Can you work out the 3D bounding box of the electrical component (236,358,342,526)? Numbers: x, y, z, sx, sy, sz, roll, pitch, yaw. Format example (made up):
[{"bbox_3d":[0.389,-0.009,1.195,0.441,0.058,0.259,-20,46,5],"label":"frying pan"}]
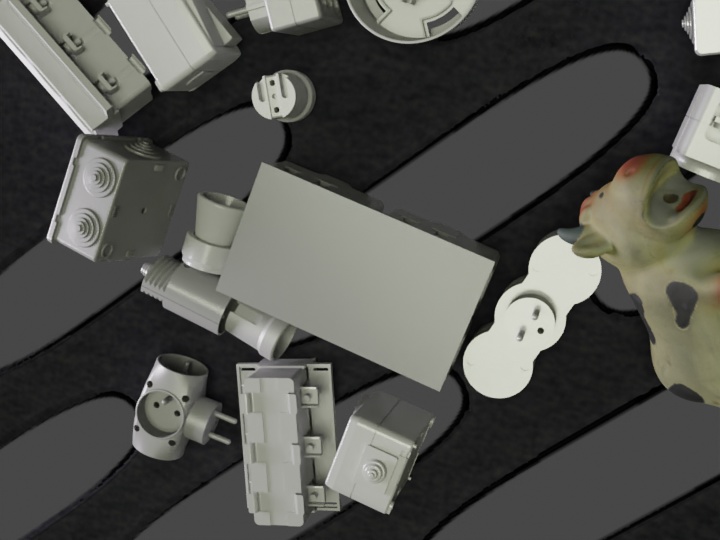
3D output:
[{"bbox_3d":[-0.060,0.136,0.855,0.079,0.063,0.121,-1,99,14],"label":"electrical component"}]

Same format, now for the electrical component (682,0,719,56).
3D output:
[{"bbox_3d":[0.269,-0.193,0.728,0.100,0.048,0.099,-3,99,14],"label":"electrical component"}]

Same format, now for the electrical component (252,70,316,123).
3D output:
[{"bbox_3d":[-0.059,-0.132,0.818,0.040,0.046,0.040,2,100,13],"label":"electrical component"}]

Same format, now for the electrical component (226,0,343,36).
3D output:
[{"bbox_3d":[-0.061,-0.198,0.797,0.077,0.066,0.047,-12,96,15],"label":"electrical component"}]

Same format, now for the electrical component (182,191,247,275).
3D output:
[{"bbox_3d":[-0.114,-0.029,0.850,0.045,0.045,0.055,21,104,9],"label":"electrical component"}]

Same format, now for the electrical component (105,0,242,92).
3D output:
[{"bbox_3d":[-0.141,-0.191,0.820,0.061,0.062,0.096,-32,91,16],"label":"electrical component"}]

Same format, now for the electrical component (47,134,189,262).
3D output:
[{"bbox_3d":[-0.185,-0.055,0.835,0.048,0.100,0.099,26,105,21],"label":"electrical component"}]

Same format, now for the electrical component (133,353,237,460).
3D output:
[{"bbox_3d":[-0.139,0.118,0.881,0.079,0.044,0.077,21,104,9],"label":"electrical component"}]

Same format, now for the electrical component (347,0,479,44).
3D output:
[{"bbox_3d":[0.041,-0.211,0.771,0.099,0.064,0.099,2,100,13],"label":"electrical component"}]

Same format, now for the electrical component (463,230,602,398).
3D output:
[{"bbox_3d":[0.125,0.035,0.788,0.052,0.074,0.138,35,105,6],"label":"electrical component"}]

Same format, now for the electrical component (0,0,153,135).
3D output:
[{"bbox_3d":[-0.222,-0.166,0.839,0.063,0.078,0.121,-41,88,-13],"label":"electrical component"}]

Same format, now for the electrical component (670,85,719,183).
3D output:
[{"bbox_3d":[0.245,-0.090,0.730,0.050,0.089,0.055,23,104,9],"label":"electrical component"}]

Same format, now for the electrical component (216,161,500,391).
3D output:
[{"bbox_3d":[0.000,0.000,0.819,0.186,0.060,0.105,24,104,9],"label":"electrical component"}]

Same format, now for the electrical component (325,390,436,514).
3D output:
[{"bbox_3d":[0.012,0.137,0.821,0.061,0.096,0.061,23,104,10],"label":"electrical component"}]

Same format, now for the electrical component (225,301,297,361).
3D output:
[{"bbox_3d":[-0.079,0.045,0.857,0.046,0.040,0.040,29,105,13],"label":"electrical component"}]

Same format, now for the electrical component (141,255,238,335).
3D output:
[{"bbox_3d":[-0.139,0.015,0.864,0.081,0.043,0.043,26,104,8],"label":"electrical component"}]
